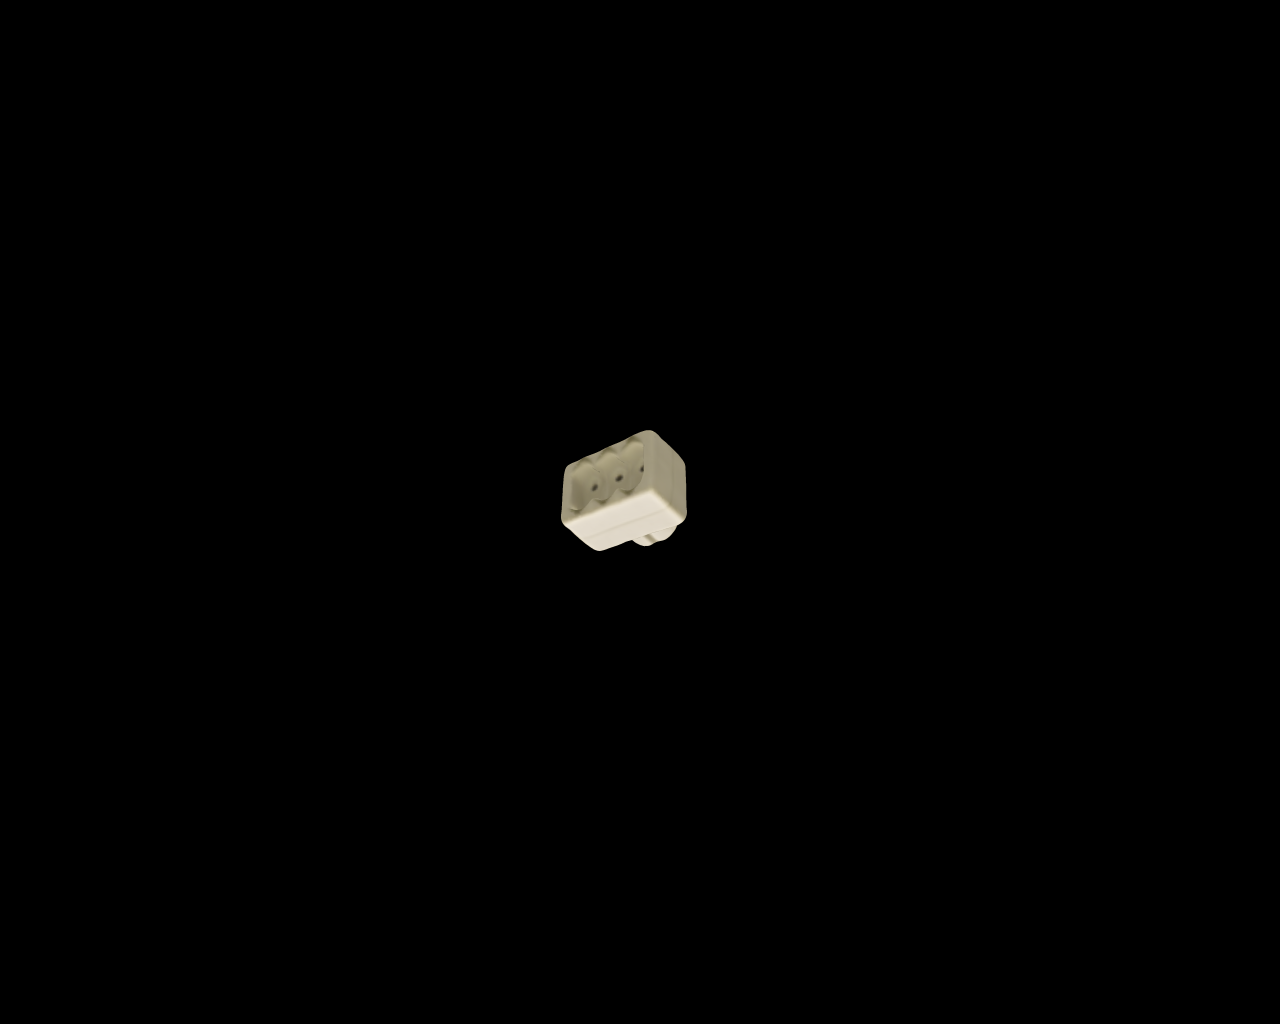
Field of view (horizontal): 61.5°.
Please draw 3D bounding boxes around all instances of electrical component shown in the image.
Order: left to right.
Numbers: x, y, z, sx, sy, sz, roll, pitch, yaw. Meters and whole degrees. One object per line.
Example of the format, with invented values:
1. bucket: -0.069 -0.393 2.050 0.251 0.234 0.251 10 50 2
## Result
1. electrical component: 0.001 -0.003 0.650 0.065 0.047 0.076 -21 -40 26
